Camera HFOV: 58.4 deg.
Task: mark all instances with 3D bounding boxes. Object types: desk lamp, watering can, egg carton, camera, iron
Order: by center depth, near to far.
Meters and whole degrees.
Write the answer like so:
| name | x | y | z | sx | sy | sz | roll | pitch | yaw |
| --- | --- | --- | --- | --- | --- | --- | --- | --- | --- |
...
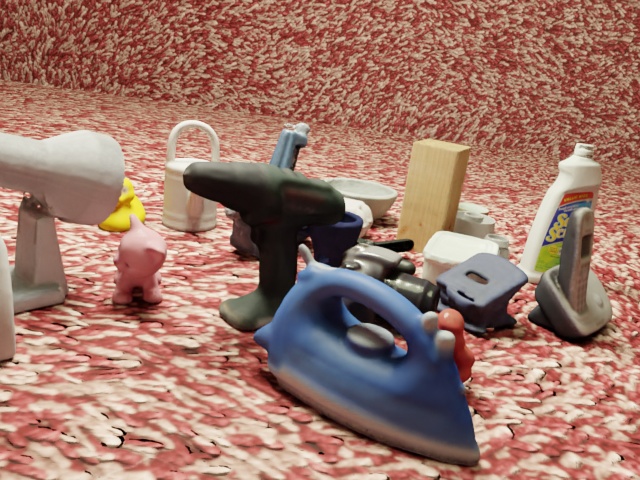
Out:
| name | x | y | z | sx | sy | sz | roll | pitch | yaw |
| --- | --- | --- | --- | --- | --- | --- | --- | --- | --- |
| iron | 0.057 | 0.104 | 0.580 | 0.257 | 0.141 | 0.119 | 21 | 22 | 34 |
| desk lamp | -0.350 | -0.030 | 0.697 | 0.117 | 0.213 | 0.204 | 22 | 23 | 36 |
| camera | 0.085 | 0.069 | 0.763 | 0.136 | 0.101 | 0.143 | 15 | 19 | 20 |
| watering can | -0.229 | -0.118 | 1.044 | 0.101 | 0.194 | 0.172 | -9 | 25 | -41 |
| egg carton | 0.028 | -0.045 | 1.132 | 0.150 | 0.069 | 0.107 | 12 | 19 | 13 |

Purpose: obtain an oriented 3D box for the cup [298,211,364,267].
| name | x | y | z | sx | sy | sz | roll | pitch | yaw |
| --- | --- | --- | --- | --- | --- | --- | --- | --- | --- |
| cup | 0.009 | 0.003 | 0.937 | 0.118 | 0.095 | 0.091 | 1 | 19 | -20 |

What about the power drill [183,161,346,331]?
| name | x | y | z | sx | sy | sz | roll | pitch | yaw |
| --- | --- | --- | --- | --- | --- | --- | --- | --- | --- |
| power drill | -0.071 | 0.002 | 0.725 | 0.230 | 0.208 | 0.075 | -8 | 24 | -40 |

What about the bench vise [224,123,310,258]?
| name | x | y | z | sx | sy | sz | roll | pitch | yaw |
| --- | --- | --- | --- | --- | --- | --- | --- | --- | --- |
| bench vise | -0.066 | -0.085 | 0.972 | 0.121 | 0.220 | 0.208 | 13 | 19 | 15 |

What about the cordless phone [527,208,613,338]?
| name | x | y | z | sx | sy | sz | roll | pitch | yaw |
| --- | --- | --- | --- | --- | --- | --- | --- | --- | --- |
| cordless phone | 0.387 | 0.041 | 0.840 | 0.093 | 0.185 | 0.148 | 23 | 23 | 38 |

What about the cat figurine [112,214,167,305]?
| name | x | y | z | sx | sy | sz | roll | pitch | yaw |
| --- | --- | --- | --- | --- | --- | --- | --- | --- | --- |
| cat figurine | -0.236 | 0.019 | 0.751 | 0.067 | 0.118 | 0.127 | 1 | 20 | -21 |

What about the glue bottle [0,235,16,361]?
| name | x | y | z | sx | sy | sz | roll | pitch | yaw |
| --- | --- | --- | --- | --- | --- | --- | --- | --- | --- |
| glue bottle | -0.336 | 0.033 | 0.578 | 0.037 | 0.173 | 0.077 | -8 | 24 | -39 |

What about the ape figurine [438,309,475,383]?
| name | x | y | z | sx | sy | sz | roll | pitch | yaw |
| --- | --- | --- | --- | --- | --- | --- | --- | --- | --- |
| ape figurine | 0.137 | 0.121 | 0.642 | 0.077 | 0.092 | 0.076 | 10 | 18 | 7 |

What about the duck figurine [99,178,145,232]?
| name | x | y | z | sx | sy | sz | roll | pitch | yaw |
| --- | --- | --- | --- | --- | --- | --- | --- | --- | --- |
| duck figurine | -0.350 | -0.069 | 1.018 | 0.077 | 0.086 | 0.104 | 10 | 18 | 6 |

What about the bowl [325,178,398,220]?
| name | x | y | z | sx | sy | sz | roll | pitch | yaw |
| --- | --- | --- | --- | --- | --- | --- | --- | --- | --- |
| bowl | 0.083 | -0.083 | 1.259 | 0.167 | 0.075 | 0.167 | 7 | 18 | -2 |

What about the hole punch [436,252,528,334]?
| name | x | y | z | sx | sy | sz | roll | pitch | yaw |
| --- | --- | --- | --- | --- | --- | --- | --- | --- | --- |
| hole punch | 0.231 | 0.073 | 0.829 | 0.101 | 0.091 | 0.108 | -3 | 21 | -30 |
